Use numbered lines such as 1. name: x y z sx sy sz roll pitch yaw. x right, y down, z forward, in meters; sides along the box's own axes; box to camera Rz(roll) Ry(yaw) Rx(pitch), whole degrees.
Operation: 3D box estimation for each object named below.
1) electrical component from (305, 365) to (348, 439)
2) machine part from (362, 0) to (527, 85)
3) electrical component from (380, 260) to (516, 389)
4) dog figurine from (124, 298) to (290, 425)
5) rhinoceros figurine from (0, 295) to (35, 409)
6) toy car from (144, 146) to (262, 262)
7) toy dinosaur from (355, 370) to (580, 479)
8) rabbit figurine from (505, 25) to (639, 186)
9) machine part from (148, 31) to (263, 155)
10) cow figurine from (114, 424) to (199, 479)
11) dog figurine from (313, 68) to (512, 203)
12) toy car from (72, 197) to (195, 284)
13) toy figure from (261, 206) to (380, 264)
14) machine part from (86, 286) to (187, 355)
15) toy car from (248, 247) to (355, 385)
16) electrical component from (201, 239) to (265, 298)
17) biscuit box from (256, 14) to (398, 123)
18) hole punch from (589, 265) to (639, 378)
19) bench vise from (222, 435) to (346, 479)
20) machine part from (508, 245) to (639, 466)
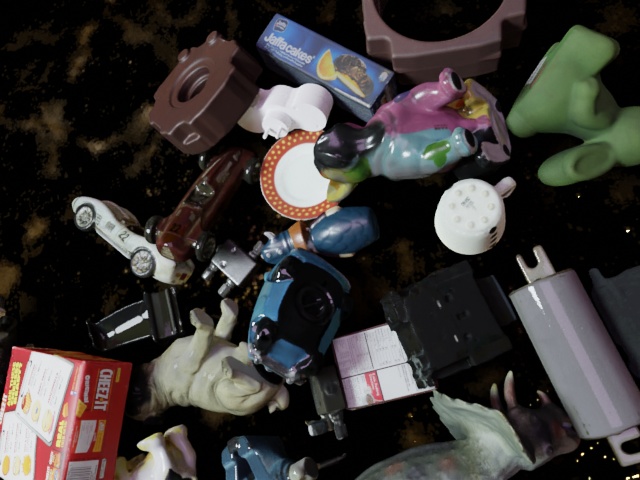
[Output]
1. electrical component: -0.001 0.188 0.651 0.045 0.078 0.102 -13 80 -13
2. machine part: 0.159 -0.315 0.707 0.202 0.087 0.201 -6 76 15
3. electrical component: 0.151 0.091 0.615 0.134 0.058 0.115 -22 77 -16
4. dog figurine: -0.150 0.192 0.681 0.190 0.121 0.172 -48 68 16
5. rhinoceros figurine: -0.470 0.170 0.751 0.073 0.112 0.190 5 87 18
6. toy car: -0.152 -0.058 0.720 0.089 0.053 0.202 18 60 18
7. toy dinosaur: 0.100 0.297 0.579 0.405 0.131 0.192 -34 60 10
8. rabbit figurine: 0.316 -0.137 0.616 0.170 0.121 0.159 32 90 4
9. machine part: -0.163 -0.204 0.748 0.179 0.056 0.179 -20 53 29
10. cow figurine: -0.224 0.314 0.674 0.167 0.068 0.098 -39 70 16
11. dog figurine: 0.099 -0.113 0.663 0.219 0.191 0.108 -17 77 39
12. toy car: -0.265 -0.003 0.754 0.202 0.073 0.056 35 92 18
13. toy figure: -0.001 0.000 0.696 0.155 0.057 0.064 -15 70 15
14. machine part: -0.254 0.118 0.745 0.139 0.039 0.084 -18 80 9
15. toy car: -0.035 0.099 0.654 0.109 0.103 0.162 32 54 -13
16. electrical component: -0.117 0.030 0.736 0.063 0.021 0.094 41 93 18
17. biscuit box: 0.008 -0.235 0.740 0.203 0.062 0.059 33 87 18
18. hole punch: 0.373 0.075 0.577 0.116 0.092 0.142 -35 73 36
19. bench vise: -0.065 0.350 0.592 0.224 0.128 0.241 -32 55 14
20. machine part: 0.279 0.121 0.586 0.079 0.079 0.243 -24 75 8
